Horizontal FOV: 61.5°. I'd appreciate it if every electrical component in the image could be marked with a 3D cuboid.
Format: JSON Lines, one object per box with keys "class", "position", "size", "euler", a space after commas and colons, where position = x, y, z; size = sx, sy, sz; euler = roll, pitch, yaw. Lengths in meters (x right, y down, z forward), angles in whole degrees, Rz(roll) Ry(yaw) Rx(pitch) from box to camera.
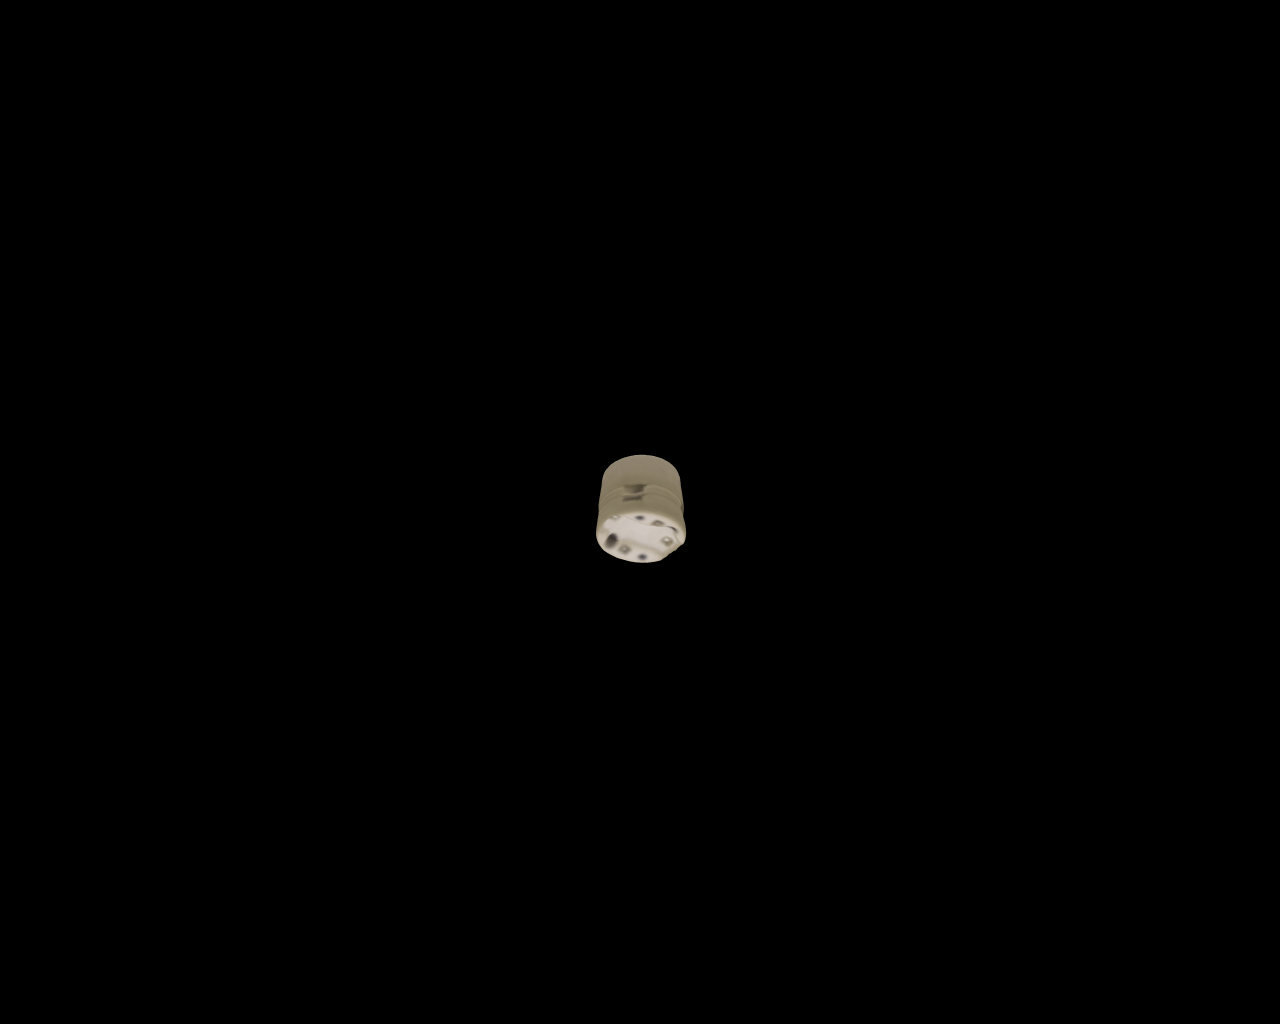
{"class": "electrical component", "position": [0.001, -0.003, 0.650], "size": [0.055, 0.047, 0.055], "euler": [0, -37, 0]}
